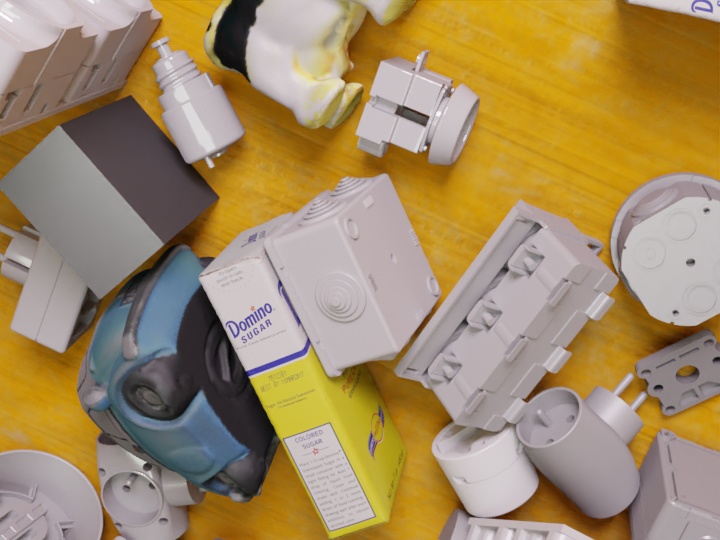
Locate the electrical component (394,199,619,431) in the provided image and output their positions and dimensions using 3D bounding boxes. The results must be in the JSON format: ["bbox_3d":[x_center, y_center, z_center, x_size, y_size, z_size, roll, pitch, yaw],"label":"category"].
[{"bbox_3d":[0.088,0.030,0.623,0.079,0.063,0.121,17,117,-40],"label":"electrical component"}]

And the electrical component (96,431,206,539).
[{"bbox_3d":[-0.127,0.138,0.712,0.079,0.044,0.077,-9,106,13],"label":"electrical component"}]

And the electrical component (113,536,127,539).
[{"bbox_3d":[-0.154,0.245,0.726,0.109,0.056,0.109,41,137,-5],"label":"electrical component"}]

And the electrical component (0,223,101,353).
[{"bbox_3d":[-0.199,-0.005,0.676,0.076,0.047,0.083,25,111,0],"label":"electrical component"}]

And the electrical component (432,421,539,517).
[{"bbox_3d":[0.079,0.119,0.666,0.055,0.055,0.047,-22,107,16],"label":"electrical component"}]

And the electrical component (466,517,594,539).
[{"bbox_3d":[0.154,0.212,0.626,0.186,0.105,0.060,29,70,-15],"label":"electrical component"}]

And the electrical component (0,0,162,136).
[{"bbox_3d":[-0.185,-0.136,0.557,0.105,0.186,0.060,36,110,-3],"label":"electrical component"}]

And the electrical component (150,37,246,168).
[{"bbox_3d":[-0.099,-0.099,0.632,0.040,0.040,0.078,-24,102,16],"label":"electrical component"}]

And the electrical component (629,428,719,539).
[{"bbox_3d":[0.196,0.150,0.632,0.062,0.096,0.061,20,113,3],"label":"electrical component"}]

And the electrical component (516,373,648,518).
[{"bbox_3d":[0.143,0.097,0.648,0.079,0.043,0.077,-47,121,-9],"label":"electrical component"}]

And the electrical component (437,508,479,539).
[{"bbox_3d":[0.036,0.214,0.704,0.074,0.052,0.138,25,110,1],"label":"electrical component"}]

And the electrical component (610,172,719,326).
[{"bbox_3d":[0.183,-0.011,0.606,0.080,0.051,0.080,3,108,9],"label":"electrical component"}]

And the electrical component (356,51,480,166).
[{"bbox_3d":[0.035,-0.089,0.610,0.055,0.048,0.066,24,110,10],"label":"electrical component"}]

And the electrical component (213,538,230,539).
[{"bbox_3d":[-0.101,0.203,0.730,0.062,0.043,0.043,6,109,9],"label":"electrical component"}]

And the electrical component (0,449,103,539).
[{"bbox_3d":[-0.229,0.175,0.717,0.099,0.099,0.064,37,116,-3],"label":"electrical component"}]

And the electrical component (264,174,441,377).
[{"bbox_3d":[0.000,0.000,0.617,0.048,0.099,0.099,-19,104,28],"label":"electrical component"}]
